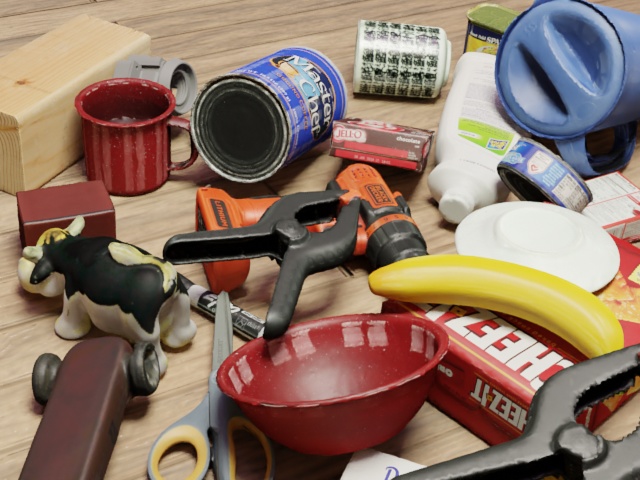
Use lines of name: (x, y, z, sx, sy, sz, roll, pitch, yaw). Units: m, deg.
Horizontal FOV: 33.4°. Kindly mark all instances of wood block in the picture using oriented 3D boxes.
wood block: (-0.261, -0.138, 1.051, 0.091, 0.090, 0.205, 20, 39, 19)

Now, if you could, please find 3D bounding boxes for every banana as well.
banana: (0.135, 0.044, 0.765, 0.198, 0.037, 0.069, 21, 40, 20)

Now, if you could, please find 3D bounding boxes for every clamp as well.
clamp: (0.163, 0.142, 0.650, 0.209, 0.036, 0.165, -36, 51, -25)
clamp: (-0.036, 0.001, 0.834, 0.120, 0.039, 0.171, 33, 43, 15)

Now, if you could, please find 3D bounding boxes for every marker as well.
marker: (-0.079, 0.056, 0.861, 0.121, 0.020, 0.020, 27, 41, 28)

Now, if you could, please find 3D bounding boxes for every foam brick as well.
foam brick: (-0.217, -0.012, 0.914, 0.078, 0.053, 0.051, -10, 38, -21)

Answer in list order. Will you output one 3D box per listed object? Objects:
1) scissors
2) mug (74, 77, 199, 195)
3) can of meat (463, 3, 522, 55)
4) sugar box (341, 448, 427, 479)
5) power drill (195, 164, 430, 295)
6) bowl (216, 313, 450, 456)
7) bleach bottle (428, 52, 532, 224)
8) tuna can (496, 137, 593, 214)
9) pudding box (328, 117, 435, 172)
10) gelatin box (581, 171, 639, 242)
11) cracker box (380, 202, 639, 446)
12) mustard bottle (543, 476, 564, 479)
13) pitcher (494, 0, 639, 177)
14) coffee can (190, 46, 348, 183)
scissors: (-0.089, 0.113, 0.774, 0.096, 0.016, 0.202, -11, 42, -15)
mug: (-0.170, -0.095, 1.007, 0.117, 0.081, 0.093, 6, 36, 3)
can of meat: (0.209, -0.208, 1.200, 0.102, 0.084, 0.057, 28, 42, 29)
sugar box: (0.035, 0.208, 0.643, 0.093, 0.048, 0.176, 15, 34, 16)
power drill: (-0.006, 0.001, 0.915, 0.187, 0.057, 0.184, -5, 34, -17)
bowl: (0.012, 0.103, 0.734, 0.162, 0.055, 0.162, -9, 15, 2)
bleach bottle: (0.155, -0.100, 1.065, 0.103, 0.068, 0.250, 15, 39, 13)
tuna can: (0.200, -0.051, 0.953, 0.034, 0.086, 0.086, -48, 52, -4)
pudding box: (0.062, -0.094, 1.031, 0.090, 0.039, 0.113, 11, 8, 8)
gelatin box: (0.266, -0.026, 1.002, 0.089, 0.030, 0.073, -15, 39, -21)
cracker box: (0.174, 0.064, 0.832, 0.213, 0.072, 0.164, -28, 47, -36)
mustard bottle: (0.201, 0.172, 0.697, 0.191, 0.058, 0.096, -10, 40, -18)
pitcher: (0.292, -0.164, 1.088, 0.145, 0.149, 0.242, 43, 30, 25)
coffee can: (-0.046, -0.122, 1.017, 0.103, 0.103, 0.140, 18, 26, 17)
